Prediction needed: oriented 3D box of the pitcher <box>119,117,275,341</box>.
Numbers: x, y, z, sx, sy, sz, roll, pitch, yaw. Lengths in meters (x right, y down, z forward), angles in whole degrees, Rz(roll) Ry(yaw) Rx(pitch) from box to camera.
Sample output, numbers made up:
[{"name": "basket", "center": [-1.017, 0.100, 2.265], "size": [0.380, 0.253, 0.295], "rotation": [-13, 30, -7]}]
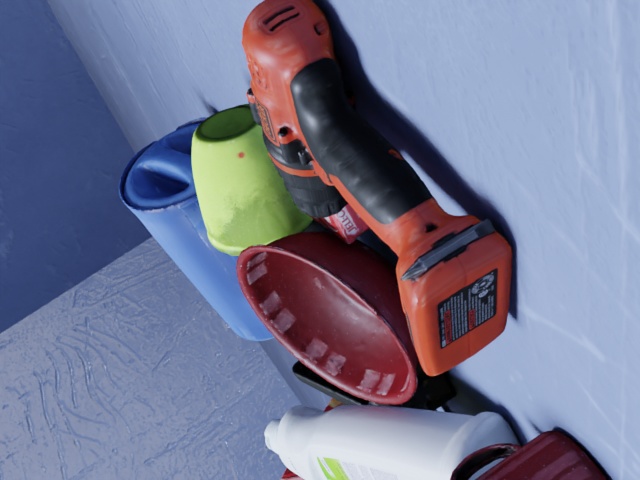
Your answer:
[{"name": "pitcher", "center": [-0.096, 0.004, 1.136], "size": [0.145, 0.149, 0.242], "rotation": [1, 139, 33]}]

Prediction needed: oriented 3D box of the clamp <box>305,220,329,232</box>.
[{"name": "clamp", "center": [-0.006, 0.001, 0.902], "size": [0.120, 0.039, 0.172], "rotation": [49, 169, -17]}]

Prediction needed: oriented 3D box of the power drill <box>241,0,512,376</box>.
[{"name": "power drill", "center": [0.026, -0.019, 0.580], "size": [0.188, 0.057, 0.184], "rotation": [52, 170, 28]}]

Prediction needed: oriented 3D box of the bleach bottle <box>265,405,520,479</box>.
[{"name": "bleach bottle", "center": [0.042, 0.164, 0.817], "size": [0.251, 0.068, 0.102], "rotation": [3, 130, 49]}]

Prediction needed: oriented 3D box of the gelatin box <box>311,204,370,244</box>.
[{"name": "gelatin box", "center": [-0.001, -0.043, 0.743], "size": [0.073, 0.030, 0.089], "rotation": [60, 171, -24]}]

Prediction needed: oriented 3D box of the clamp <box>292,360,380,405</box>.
[{"name": "clamp", "center": [0.055, 0.150, 0.973], "size": [0.210, 0.036, 0.165], "rotation": [43, 156, 7]}]

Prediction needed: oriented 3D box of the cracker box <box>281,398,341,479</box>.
[{"name": "cracker box", "center": [0.047, 0.252, 1.060], "size": [0.164, 0.072, 0.213], "rotation": [67, -159, -8]}]

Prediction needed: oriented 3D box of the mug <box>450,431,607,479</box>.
[{"name": "mug", "center": [0.121, 0.160, 0.624], "size": [0.093, 0.081, 0.117], "rotation": [61, 171, -30]}]

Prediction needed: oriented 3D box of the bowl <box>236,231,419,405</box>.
[{"name": "bowl", "center": [0.017, 0.046, 0.779], "size": [0.162, 0.055, 0.162], "rotation": [32, 153, 18]}]
